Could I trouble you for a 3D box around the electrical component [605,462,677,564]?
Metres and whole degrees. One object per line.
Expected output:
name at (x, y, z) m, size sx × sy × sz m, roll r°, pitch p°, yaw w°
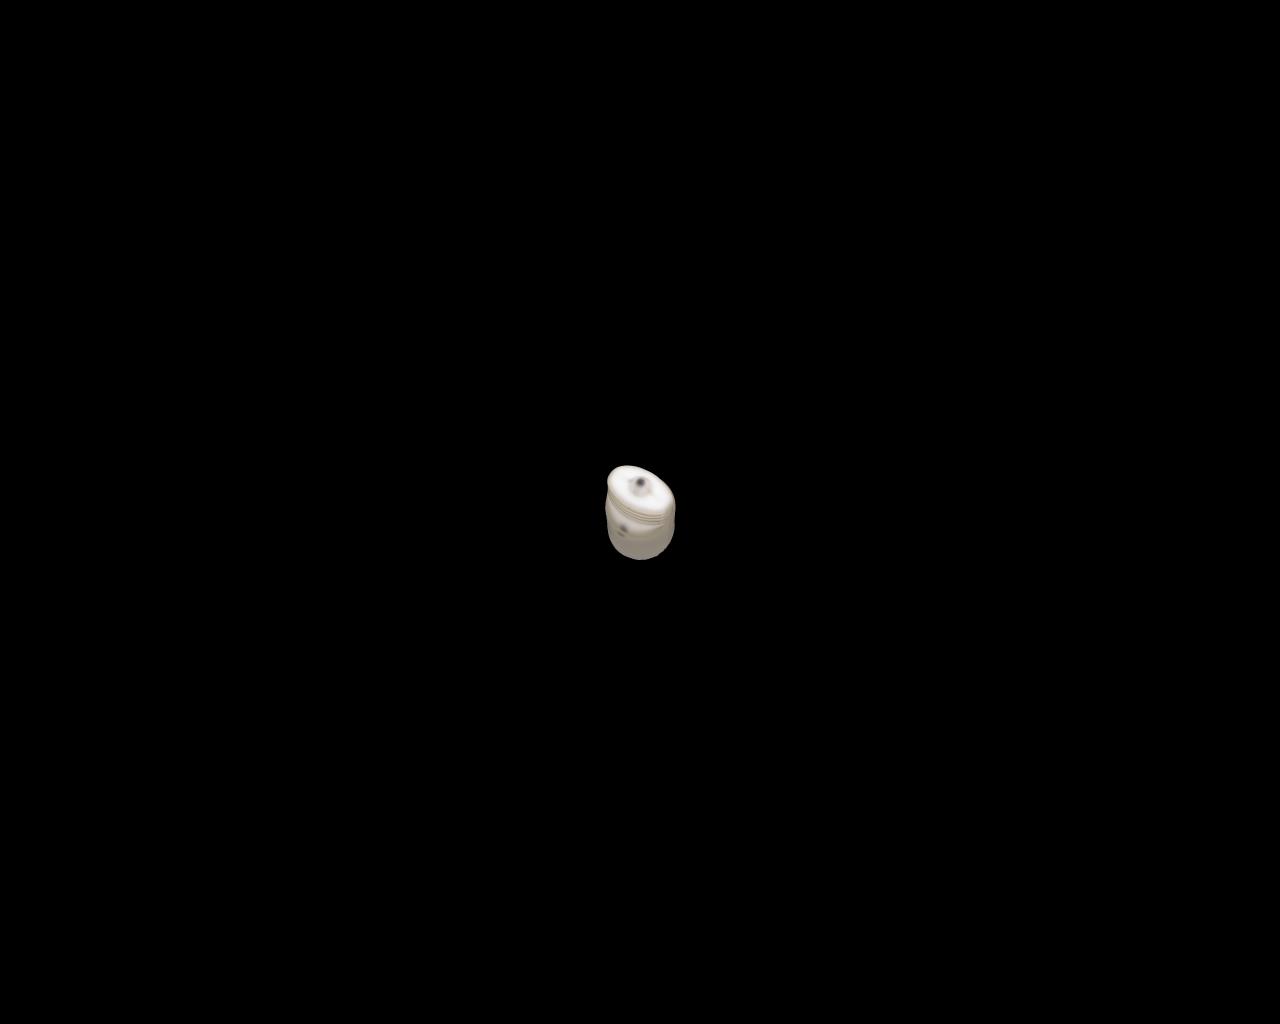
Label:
electrical component at (0.001, -0.003, 0.650) m, size 0.043 × 0.043 × 0.080 m, roll 0°, pitch -22°, yaw 0°
